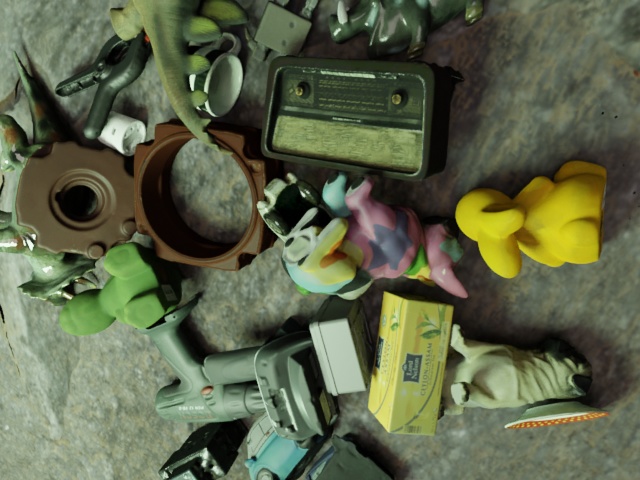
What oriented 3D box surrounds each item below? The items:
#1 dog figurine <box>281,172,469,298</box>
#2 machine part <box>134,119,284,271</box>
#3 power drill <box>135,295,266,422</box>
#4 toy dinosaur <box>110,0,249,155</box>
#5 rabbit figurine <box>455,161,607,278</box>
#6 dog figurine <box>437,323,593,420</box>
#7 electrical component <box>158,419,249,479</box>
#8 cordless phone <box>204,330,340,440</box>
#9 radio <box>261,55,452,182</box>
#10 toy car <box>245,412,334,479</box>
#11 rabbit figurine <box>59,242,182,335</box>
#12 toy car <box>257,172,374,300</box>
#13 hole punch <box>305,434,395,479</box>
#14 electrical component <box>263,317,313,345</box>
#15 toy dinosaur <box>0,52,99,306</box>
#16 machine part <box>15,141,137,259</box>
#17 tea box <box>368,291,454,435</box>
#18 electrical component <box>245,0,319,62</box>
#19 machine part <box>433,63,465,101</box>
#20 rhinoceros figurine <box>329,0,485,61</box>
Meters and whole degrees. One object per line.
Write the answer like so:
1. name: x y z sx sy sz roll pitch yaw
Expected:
1. dog figurine: 0.083 0.024 0.675 0.219 0.108 0.191 38 79 -22
2. machine part: -0.160 -0.065 0.766 0.201 0.087 0.201 10 109 13
3. power drill: -0.186 0.194 0.854 0.232 0.086 0.207 -20 106 26
4. toy dinosaur: -0.187 -0.324 0.660 0.199 0.105 0.471 -7 87 14
5. rabbit figurine: 0.243 -0.018 0.643 0.173 0.162 0.121 11 122 31
6. dog figurine: 0.242 0.188 0.728 0.190 0.172 0.121 9 74 -13
7. electrical component: -0.190 0.351 0.867 0.115 0.134 0.058 -35 94 20
8. cordless phone: -0.076 0.215 0.771 0.184 0.089 0.146 -12 102 20
9. radio: 0.042 -0.154 0.661 0.230 0.073 0.131 13 106 27
10. toy car: -0.060 0.314 0.839 0.103 0.109 0.161 39 101 25
11. rabbit figurine: -0.306 0.080 0.812 0.170 0.159 0.121 -25 94 5
12. toy car: -0.001 -0.002 0.727 0.073 0.056 0.201 -46 108 -12
13. hole punch: 0.045 0.380 0.844 0.142 0.092 0.116 41 83 5
14. electrical component: -0.036 0.157 0.813 0.075 0.048 0.119 39 112 2
15. toy dinosaur: -0.423 -0.070 0.831 0.192 0.131 0.404 11 101 -5
16. machine part: -0.346 -0.057 0.776 0.179 0.056 0.179 -1 93 -27
17. tea box: 0.117 0.158 0.712 0.068 0.098 0.169 7 89 -12
18. electrical component: -0.054 -0.280 0.699 0.078 0.045 0.102 13 114 -18
19. machine part: 0.128 -0.156 0.683 0.084 0.039 0.138 34 113 11
20. rhinoceros figurine: 0.103 -0.275 0.637 0.190 0.073 0.112 -18 101 20
